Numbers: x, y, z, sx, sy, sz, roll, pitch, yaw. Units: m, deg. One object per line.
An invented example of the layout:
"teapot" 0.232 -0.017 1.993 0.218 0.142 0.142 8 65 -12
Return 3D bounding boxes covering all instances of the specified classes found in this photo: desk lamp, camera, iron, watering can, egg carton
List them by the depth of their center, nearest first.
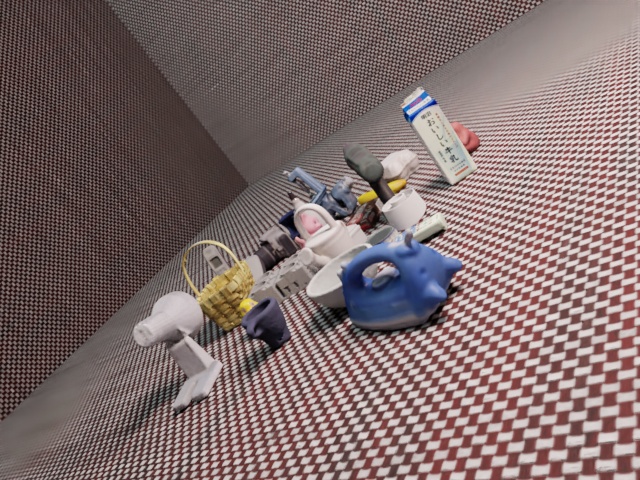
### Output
"iron" 0.106 0.069 0.985 0.257 0.141 0.119 -23 21 44
"watering can" 0.014 0.004 1.299 0.101 0.194 0.173 -32 15 17
"desk lamp" -0.325 0.242 1.319 0.118 0.214 0.203 -32 15 18
"egg carton" 0.228 -0.217 1.728 0.107 0.069 0.150 -42 15 -18
"camera" -0.163 0.029 1.826 0.137 0.101 0.143 -42 15 -16

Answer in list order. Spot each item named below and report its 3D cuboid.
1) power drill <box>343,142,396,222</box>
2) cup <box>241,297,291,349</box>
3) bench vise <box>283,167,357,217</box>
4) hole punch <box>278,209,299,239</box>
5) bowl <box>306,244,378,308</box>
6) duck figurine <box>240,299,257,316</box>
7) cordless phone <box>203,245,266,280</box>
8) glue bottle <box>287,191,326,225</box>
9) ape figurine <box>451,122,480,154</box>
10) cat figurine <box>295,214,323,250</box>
"power drill" 0.138 -0.154 1.468 0.075 0.208 0.229 -37 15 2
"cup" -0.109 0.190 1.212 0.091 0.095 0.118 -31 16 24
"bench vise" 0.001 -0.157 1.776 0.207 0.220 0.121 -35 15 10
"hole punch" -0.077 -0.070 1.951 0.108 0.091 0.101 -32 15 19
"bowl" 0.059 0.087 1.177 0.167 0.075 0.167 -34 15 11
"duck figurine" -0.159 0.178 1.383 0.077 0.086 0.104 -39 15 -7
"cordless phone" -0.257 0.078 1.725 0.147 0.185 0.094 -33 15 14
"glue bottle" -0.044 -0.077 1.727 0.078 0.173 0.037 -22 21 45
"ape figurine" 0.371 -0.270 1.509 0.076 0.092 0.078 -33 15 17
"cat figurine" -0.030 -0.017 1.620 0.067 0.118 0.128 -25 19 39
